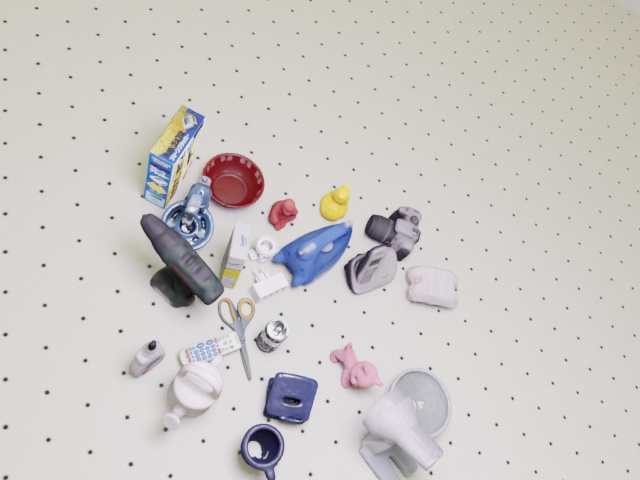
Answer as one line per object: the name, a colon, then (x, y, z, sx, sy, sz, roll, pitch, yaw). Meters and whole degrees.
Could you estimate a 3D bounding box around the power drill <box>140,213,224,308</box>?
power drill: (-0.314, 0.064, 1.256, 0.229, 0.208, 0.076, 42, 58, 2)

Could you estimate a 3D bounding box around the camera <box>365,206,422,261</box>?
camera: (0.202, -0.036, 1.571, 0.137, 0.100, 0.143, 23, 60, -10)

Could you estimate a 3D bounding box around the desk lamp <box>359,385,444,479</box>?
desk lamp: (0.172, 0.438, 1.264, 0.118, 0.213, 0.203, -33, 80, -30)

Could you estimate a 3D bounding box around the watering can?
watering can: (-0.253, 0.307, 1.172, 0.101, 0.193, 0.173, 18, 60, -12)

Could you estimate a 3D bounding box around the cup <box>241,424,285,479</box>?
cup: (-0.125, 0.454, 1.209, 0.092, 0.095, 0.117, -11, 70, -26)

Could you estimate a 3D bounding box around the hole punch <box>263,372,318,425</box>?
hole punch: (-0.064, 0.356, 1.283, 0.109, 0.091, 0.101, 16, 61, -14)

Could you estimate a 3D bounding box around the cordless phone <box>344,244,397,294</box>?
cordless phone: (0.151, 0.056, 1.457, 0.148, 0.185, 0.094, -20, 74, -28)

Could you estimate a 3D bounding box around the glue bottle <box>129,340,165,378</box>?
glue bottle: (-0.351, 0.235, 1.180, 0.037, 0.173, 0.078, 46, 58, 5)

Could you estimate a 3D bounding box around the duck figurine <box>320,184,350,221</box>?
duck figurine: (0.049, -0.107, 1.554, 0.077, 0.086, 0.105, 34, 58, -3)

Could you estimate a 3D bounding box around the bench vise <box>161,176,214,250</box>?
bench vise: (-0.303, -0.074, 1.321, 0.122, 0.219, 0.207, 4, 64, -19)

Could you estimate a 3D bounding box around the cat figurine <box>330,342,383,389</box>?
cat figurine: (0.090, 0.301, 1.354, 0.067, 0.117, 0.127, -19, 74, -28)

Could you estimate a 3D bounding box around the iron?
iron: (0.013, 0.005, 1.453, 0.259, 0.141, 0.118, -35, 81, -31)

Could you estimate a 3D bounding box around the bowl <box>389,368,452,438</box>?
bowl: (0.229, 0.400, 1.386, 0.168, 0.074, 0.167, 9, 63, -17)

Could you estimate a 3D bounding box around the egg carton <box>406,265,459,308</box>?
egg carton: (0.304, 0.127, 1.551, 0.150, 0.069, 0.107, 11, 62, -16)

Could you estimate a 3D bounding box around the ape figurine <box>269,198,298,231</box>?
ape figurine: (-0.090, -0.076, 1.480, 0.078, 0.092, 0.076, 0, 66, -21)
